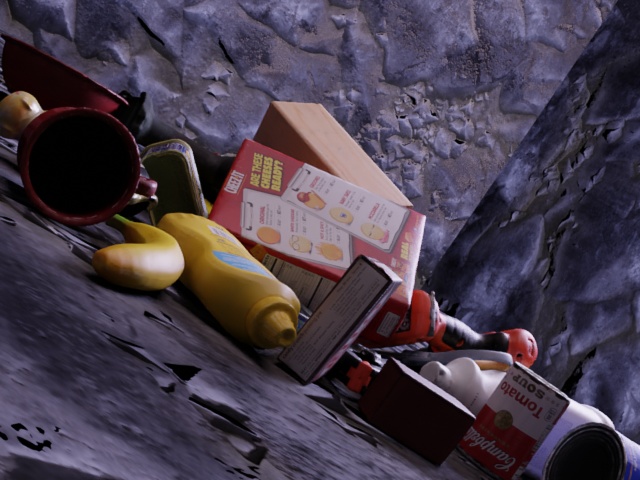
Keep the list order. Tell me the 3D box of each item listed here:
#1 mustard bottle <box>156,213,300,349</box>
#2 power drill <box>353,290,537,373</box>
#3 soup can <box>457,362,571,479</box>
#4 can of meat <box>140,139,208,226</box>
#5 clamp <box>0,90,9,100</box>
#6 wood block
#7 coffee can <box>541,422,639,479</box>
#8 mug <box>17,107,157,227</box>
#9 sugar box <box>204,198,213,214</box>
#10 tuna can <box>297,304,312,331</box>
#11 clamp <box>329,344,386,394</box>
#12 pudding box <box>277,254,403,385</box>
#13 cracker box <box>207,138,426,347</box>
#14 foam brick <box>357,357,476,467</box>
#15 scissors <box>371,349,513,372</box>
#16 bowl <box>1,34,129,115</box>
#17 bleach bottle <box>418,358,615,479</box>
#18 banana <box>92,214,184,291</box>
[{"bbox_3d":[-0.069,0.040,0.885,0.096,0.058,0.192,30,4,-35],"label":"mustard bottle"},{"bbox_3d":[0.121,0.116,1.196,0.185,0.057,0.187,-18,-30,40],"label":"power drill"},{"bbox_3d":[0.189,0.179,1.040,0.068,0.102,0.068,34,3,-2],"label":"soup can"},{"bbox_3d":[-0.152,-0.049,1.099,0.084,0.057,0.102,-119,-164,-78],"label":"can of meat"},{"bbox_3d":[-0.262,-0.096,1.205,0.210,0.036,0.164,32,1,34],"label":"clamp"},{"bbox_3d":[0.008,-0.073,1.316,0.090,0.091,0.206,-4,43,-42],"label":"wood block"},{"bbox_3d":[0.304,0.256,1.056,0.140,0.103,0.103,33,3,-26],"label":"coffee can"},{"bbox_3d":[-0.188,-0.060,0.864,0.117,0.093,0.082,16,5,-25],"label":"mug"},{"bbox_3d":[-0.114,-0.003,1.248,0.176,0.048,0.093,35,2,38],"label":"sugar box"},{"bbox_3d":[-0.041,0.067,0.991,0.086,0.034,0.086,34,3,-2],"label":"tuna can"},{"bbox_3d":[0.029,0.113,1.003,0.120,0.039,0.171,23,-2,11],"label":"clamp"},{"bbox_3d":[0.018,0.066,0.890,0.039,0.113,0.090,38,4,8],"label":"pudding box"},{"bbox_3d":[-0.007,0.001,1.093,0.213,0.072,0.164,22,37,-4],"label":"cracker box"},{"bbox_3d":[0.080,0.144,0.901,0.078,0.051,0.053,34,2,-12],"label":"foam brick"},{"bbox_3d":[0.102,0.132,1.135,0.201,0.016,0.096,2,-24,-1],"label":"scissors"},{"bbox_3d":[-0.301,-0.171,1.217,0.162,0.055,0.162,28,-2,1],"label":"bowl"},{"bbox_3d":[0.201,0.182,1.125,0.250,0.102,0.068,32,-1,-33],"label":"bleach bottle"},{"bbox_3d":[-0.137,0.014,0.818,0.069,0.037,0.198,15,5,-11],"label":"banana"}]
